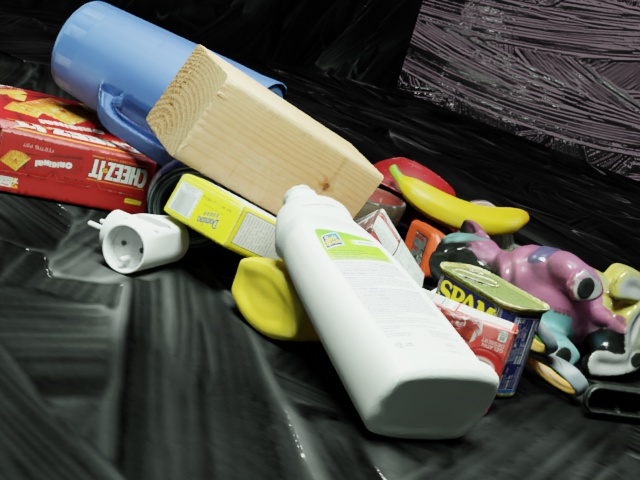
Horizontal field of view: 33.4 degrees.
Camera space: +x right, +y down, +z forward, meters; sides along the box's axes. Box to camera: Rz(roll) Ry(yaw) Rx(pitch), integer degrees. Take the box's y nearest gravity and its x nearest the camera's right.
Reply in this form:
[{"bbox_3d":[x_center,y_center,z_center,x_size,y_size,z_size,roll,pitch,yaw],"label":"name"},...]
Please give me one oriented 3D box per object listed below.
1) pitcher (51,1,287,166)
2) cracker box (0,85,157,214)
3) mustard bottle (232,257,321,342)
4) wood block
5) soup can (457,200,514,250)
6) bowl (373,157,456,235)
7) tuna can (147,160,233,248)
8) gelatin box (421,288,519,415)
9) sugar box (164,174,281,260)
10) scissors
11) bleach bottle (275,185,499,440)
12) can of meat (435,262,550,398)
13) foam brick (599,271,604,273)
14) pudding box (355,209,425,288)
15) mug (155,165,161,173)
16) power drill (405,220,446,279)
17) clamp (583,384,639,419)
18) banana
[{"bbox_3d":[-0.171,-0.157,1.146,0.243,0.145,0.149,29,-6,13],"label":"pitcher"},{"bbox_3d":[-0.284,-0.102,1.158,0.164,0.072,0.214,10,15,-26],"label":"cracker box"},{"bbox_3d":[0.024,0.054,0.927,0.191,0.058,0.096,6,18,-41],"label":"mustard bottle"},{"bbox_3d":[-0.051,-0.088,1.028,0.205,0.091,0.090,30,13,-37],"label":"wood block"},{"bbox_3d":[0.216,-0.010,1.407,0.068,0.068,0.102,16,13,-4],"label":"soup can"},{"bbox_3d":[0.123,-0.060,1.389,0.162,0.055,0.162,32,-7,4],"label":"bowl"},{"bbox_3d":[-0.127,-0.036,1.047,0.086,0.086,0.034,14,15,-13],"label":"tuna can"},{"bbox_3d":[0.104,0.088,0.848,0.089,0.073,0.030,21,15,14],"label":"gelatin box"},{"bbox_3d":[-0.052,-0.002,0.995,0.093,0.048,0.176,29,-1,41],"label":"sugar box"},{"bbox_3d":[0.167,0.081,0.984,0.202,0.016,0.096,34,-21,50],"label":"scissors"},{"bbox_3d":[0.033,0.040,0.820,0.102,0.068,0.251,8,33,-31],"label":"bleach bottle"},{"bbox_3d":[0.136,0.076,0.912,0.057,0.084,0.102,6,17,-37],"label":"can of meat"},{"bbox_3d":[0.315,0.080,1.138,0.051,0.078,0.053,12,14,-14],"label":"foam brick"},{"bbox_3d":[0.065,0.021,1.058,0.090,0.039,0.113,58,14,-6],"label":"pudding box"},{"bbox_3d":[-0.179,-0.097,1.259,0.081,0.093,0.117,-4,-7,-44],"label":"mug"},{"bbox_3d":[0.195,0.027,1.252,0.187,0.057,0.184,13,7,-11],"label":"power drill"},{"bbox_3d":[0.343,0.158,0.937,0.165,0.036,0.209,26,16,34],"label":"clamp"},{"bbox_3d":[0.176,-0.039,1.305,0.197,0.037,0.069,20,51,-18],"label":"banana"}]
